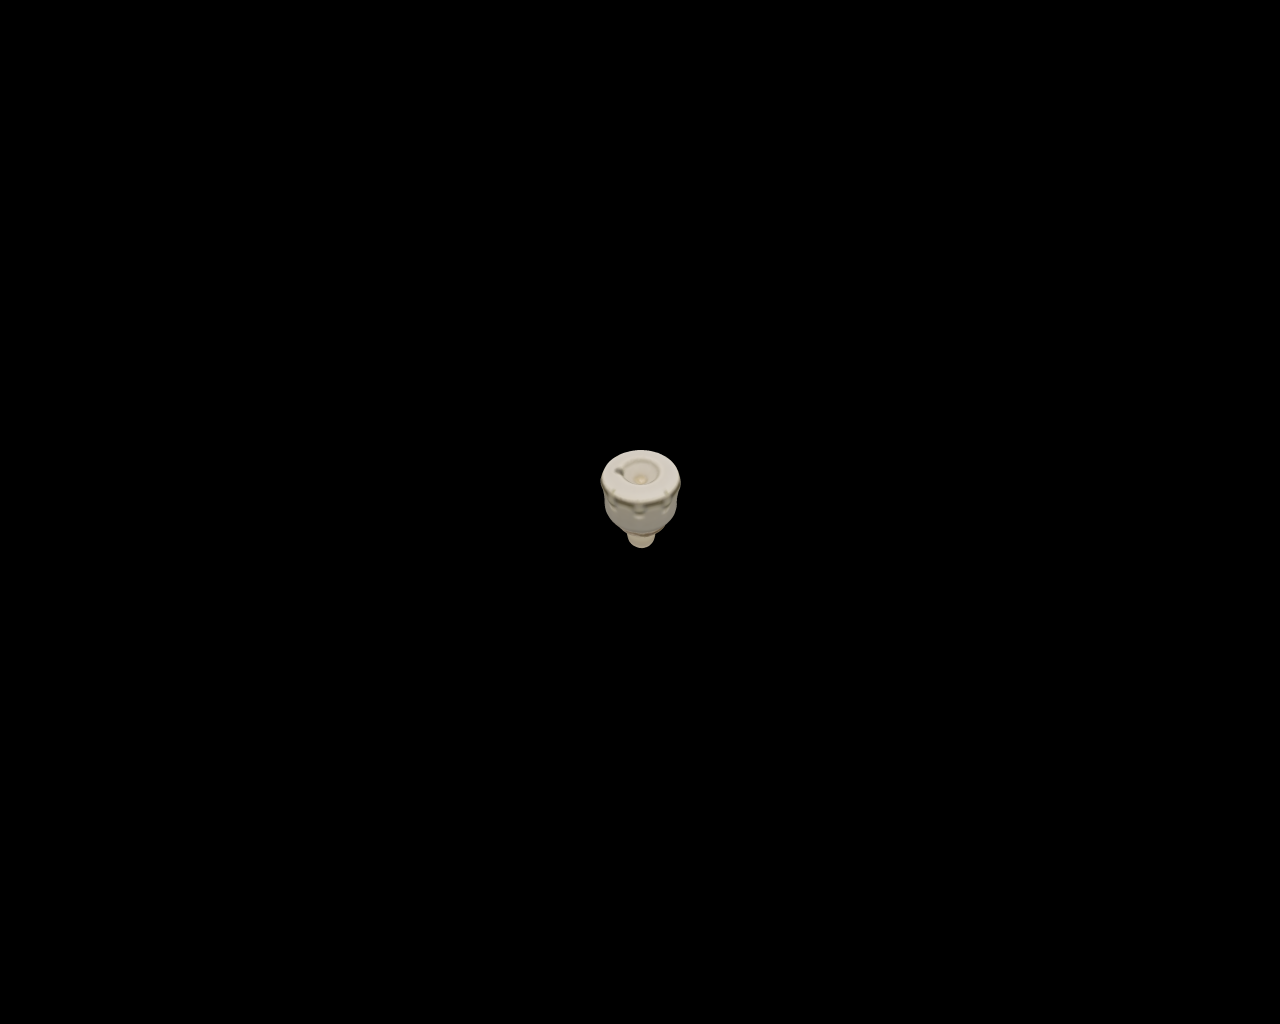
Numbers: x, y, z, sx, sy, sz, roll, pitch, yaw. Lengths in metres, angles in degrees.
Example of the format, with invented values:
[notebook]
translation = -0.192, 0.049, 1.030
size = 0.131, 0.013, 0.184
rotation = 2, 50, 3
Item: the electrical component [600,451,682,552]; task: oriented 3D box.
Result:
[electrical component]
translation = 0.001, -0.003, 0.650
size = 0.048, 0.062, 0.048
rotation = 0, 45, 0
